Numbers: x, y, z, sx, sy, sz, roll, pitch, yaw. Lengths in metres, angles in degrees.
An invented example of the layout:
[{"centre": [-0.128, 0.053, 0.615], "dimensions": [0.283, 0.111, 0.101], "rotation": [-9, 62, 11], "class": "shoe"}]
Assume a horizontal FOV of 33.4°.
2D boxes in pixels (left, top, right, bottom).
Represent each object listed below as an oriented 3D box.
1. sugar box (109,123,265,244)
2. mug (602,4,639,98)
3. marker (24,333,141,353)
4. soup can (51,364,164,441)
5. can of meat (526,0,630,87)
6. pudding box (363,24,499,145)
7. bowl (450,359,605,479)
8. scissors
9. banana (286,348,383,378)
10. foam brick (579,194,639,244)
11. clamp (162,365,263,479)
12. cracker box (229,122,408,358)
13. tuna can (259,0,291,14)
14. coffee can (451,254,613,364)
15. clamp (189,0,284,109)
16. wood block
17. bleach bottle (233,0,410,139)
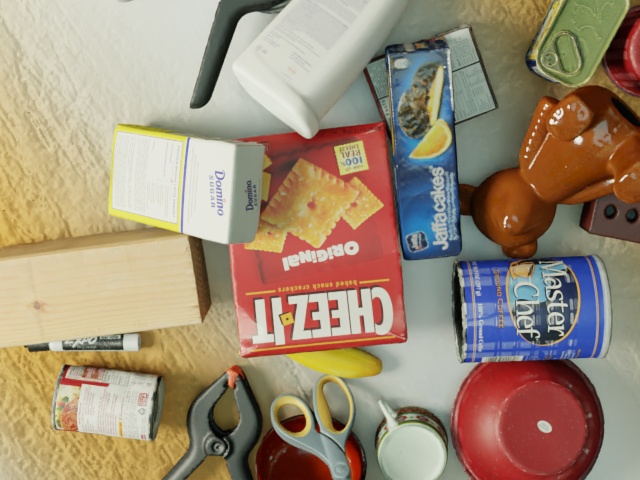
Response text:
[{"centre": [-0.130, -0.056, 1.016], "dimensions": [0.177, 0.048, 0.093], "rotation": [13, 102, 38], "class": "sugar box"}, {"centre": [0.329, -0.170, 1.019], "dimensions": [0.093, 0.081, 0.117], "rotation": [-20, 98, 4], "class": "mug"}, {"centre": [-0.247, 0.107, 1.106], "dimensions": [0.121, 0.020, 0.020], "rotation": [-1, 99, 1], "class": "marker"}, {"centre": [-0.215, 0.166, 1.090], "dimensions": [0.102, 0.068, 0.068], "rotation": [7, 99, 0], "class": "soup can"}, {"centre": [0.241, -0.198, 1.016], "dimensions": [0.057, 0.084, 0.102], "rotation": [26, 98, -3], "class": "can of meat"}, {"centre": [0.108, -0.151, 1.049], "dimensions": [0.113, 0.039, 0.090], "rotation": [-20, 100, 7], "class": "pudding box"}, {"centre": [0.215, 0.187, 1.069], "dimensions": [0.162, 0.055, 0.162], "rotation": [1, 84, -5], "class": "bowl"}, {"centre": [0.001, 0.223, 1.051], "dimensions": [0.096, 0.016, 0.202], "rotation": [-3, 54, 0], "class": "scissors"}, {"centre": [-0.025, 0.084, 1.088], "dimensions": [0.070, 0.037, 0.198], "rotation": [-43, 95, 8], "class": "banana"}, {"centre": [0.304, -0.027, 1.056], "dimensions": [0.078, 0.051, 0.053], "rotation": [10, 99, -1], "class": "foam brick"}, {"centre": [-0.095, 0.220, 1.110], "dimensions": [0.120, 0.039, 0.171], "rotation": [20, 98, -4], "class": "clamp"}, {"centre": [-0.007, 0.001, 1.036], "dimensions": [0.164, 0.072, 0.214], "rotation": [-6, 85, 0], "class": "cracker box"}, {"centre": [-0.049, -0.264, 1.038], "dimensions": [0.086, 0.034, 0.086], "rotation": [0, 99, 1], "class": "tuna can"}, {"centre": [0.204, 0.068, 1.047], "dimensions": [0.140, 0.103, 0.103], "rotation": [-2, 99, 2], "class": "coffee can"}, {"centre": [-0.086, -0.235, 1.005], "dimensions": [0.210, 0.036, 0.164], "rotation": [-29, 102, 2], "class": "clamp"}, {"centre": [-0.219, 0.043, 1.061], "dimensions": [0.206, 0.090, 0.091], "rotation": [-7, 99, 2], "class": "wood block"}, {"centre": [0.036, -0.219, 1.007], "dimensions": [0.103, 0.068, 0.250], "rotation": [40, 83, 22], "class": "bleach bottle"}]
